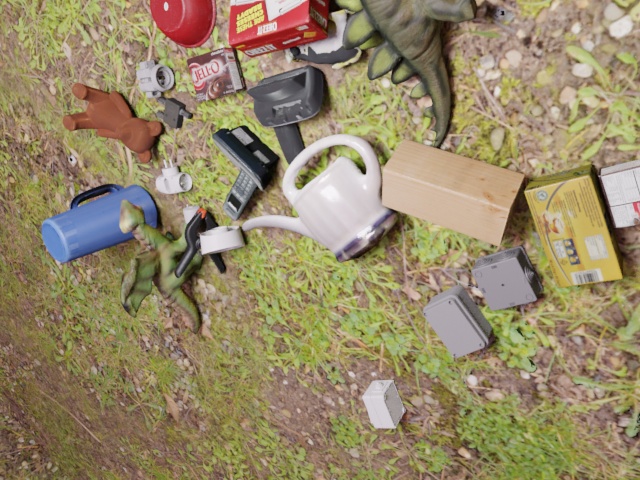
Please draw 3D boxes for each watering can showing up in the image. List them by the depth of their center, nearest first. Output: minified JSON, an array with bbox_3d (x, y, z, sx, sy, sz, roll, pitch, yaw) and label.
[{"bbox_3d":[0.003,-0.050,0.997,0.225,0.105,0.342,51,126,2],"label":"watering can"}]

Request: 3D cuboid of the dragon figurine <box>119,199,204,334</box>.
[{"bbox_3d":[-0.388,0.093,1.222,0.122,0.246,0.405,0,108,26],"label":"dragon figurine"}]
